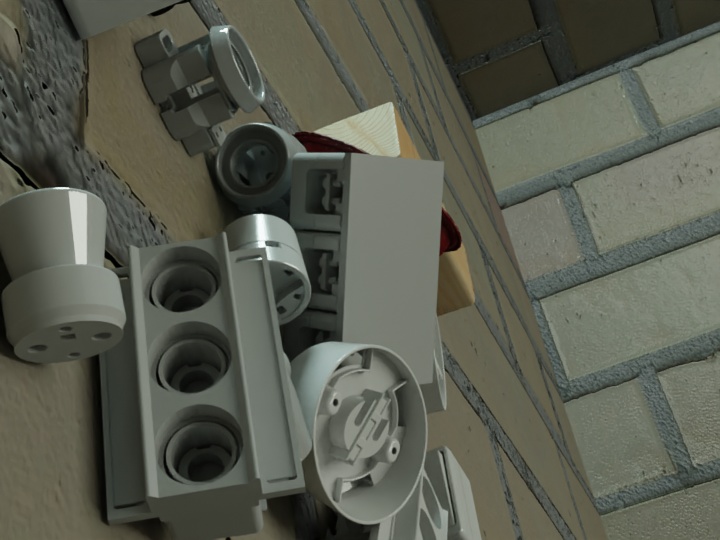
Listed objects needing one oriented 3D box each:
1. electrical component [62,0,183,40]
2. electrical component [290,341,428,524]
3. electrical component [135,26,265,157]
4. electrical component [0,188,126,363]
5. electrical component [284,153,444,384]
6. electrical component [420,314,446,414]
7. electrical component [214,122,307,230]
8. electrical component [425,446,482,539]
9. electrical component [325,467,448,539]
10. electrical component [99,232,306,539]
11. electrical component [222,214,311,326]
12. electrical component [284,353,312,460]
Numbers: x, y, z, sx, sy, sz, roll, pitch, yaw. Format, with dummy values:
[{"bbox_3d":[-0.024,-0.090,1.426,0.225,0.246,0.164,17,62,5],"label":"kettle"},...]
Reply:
[{"bbox_3d":[-0.108,-0.177,0.587,0.078,0.113,0.057,-81,150,-67],"label":"electrical component"},{"bbox_3d":[-0.005,0.091,0.627,0.099,0.064,0.099,-7,101,-40],"label":"electrical component"},{"bbox_3d":[-0.096,-0.118,0.676,0.058,0.057,0.078,-82,149,-66],"label":"electrical component"},{"bbox_3d":[-0.116,0.003,0.414,0.045,0.045,0.055,42,29,-65],"label":"electrical component"},{"bbox_3d":[0.000,0.000,0.711,0.089,0.062,0.150,-1,95,-45],"label":"electrical component"},{"bbox_3d":[0.054,0.083,0.981,0.099,0.064,0.099,-21,90,-78],"label":"electrical component"},{"bbox_3d":[-0.065,-0.066,0.729,0.057,0.058,0.078,38,34,-73],"label":"electrical component"},{"bbox_3d":[0.051,0.187,0.798,0.096,0.062,0.061,-98,162,-48],"label":"electrical component"},{"bbox_3d":[0.016,0.173,0.666,0.121,0.063,0.078,-72,140,-71],"label":"electrical component"},{"bbox_3d":[-0.072,0.053,0.474,0.063,0.079,0.121,90,-11,-55],"label":"electrical component"},{"bbox_3d":[-0.060,0.000,0.647,0.047,0.055,0.055,-104,167,-46],"label":"electrical component"},{"bbox_3d":[-0.058,0.061,0.573,0.079,0.043,0.077,-73,141,-71],"label":"electrical component"}]
